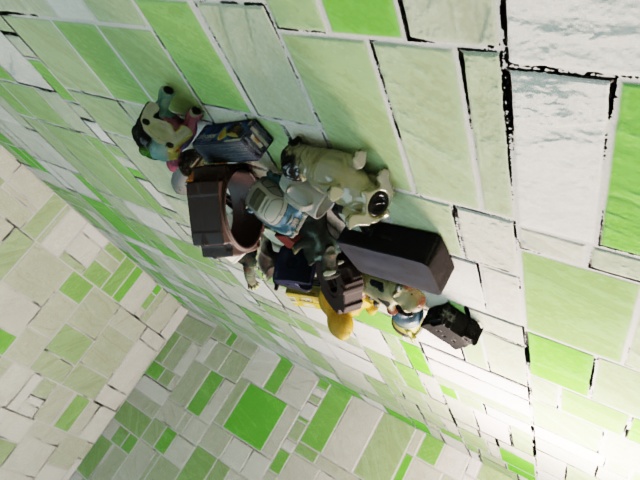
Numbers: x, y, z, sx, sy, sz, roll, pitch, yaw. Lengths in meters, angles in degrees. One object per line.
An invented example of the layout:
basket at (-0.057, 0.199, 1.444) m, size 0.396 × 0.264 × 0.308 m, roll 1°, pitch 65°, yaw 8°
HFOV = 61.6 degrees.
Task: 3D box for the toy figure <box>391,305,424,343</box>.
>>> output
toy figure at (0.222, 0.193, 1.379) m, size 0.089 × 0.082 × 0.180 m, roll 34°, pitch 167°, yaw 30°

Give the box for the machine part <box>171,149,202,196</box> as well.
machine part at (-0.335, -0.169, 1.369) m, size 0.079 × 0.079 × 0.243 m, roll 37°, pitch 158°, yaw -12°

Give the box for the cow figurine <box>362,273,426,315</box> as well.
cow figurine at (0.165, 0.109, 1.259) m, size 0.195 × 0.085 × 0.127 m, roll 27°, pitch 148°, yaw 40°

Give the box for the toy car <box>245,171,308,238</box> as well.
toy car at (-0.102, -0.076, 1.129) m, size 0.103 × 0.109 × 0.162 m, roll 12°, pitch -154°, yaw -47°

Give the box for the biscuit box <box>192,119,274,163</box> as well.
biscuit box at (-0.185, -0.201, 1.107) m, size 0.203 × 0.059 × 0.062 m, roll 7°, pitch 149°, yaw 48°

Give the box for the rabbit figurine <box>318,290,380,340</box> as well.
rabbit figurine at (0.071, 0.177, 1.430) m, size 0.162 × 0.173 × 0.122 m, roll 27°, pitch 163°, yaw 3°

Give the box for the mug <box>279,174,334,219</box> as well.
mug at (-0.033, -0.097, 1.063) m, size 0.107 × 0.109 × 0.080 m, roll 36°, pitch 136°, yaw 16°

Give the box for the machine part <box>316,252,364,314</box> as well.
machine part at (0.044, 0.094, 1.317) m, size 0.179 × 0.056 × 0.179 m, roll -17°, pitch 90°, yaw 70°

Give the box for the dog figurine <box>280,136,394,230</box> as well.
dog figurine at (0.028, -0.108, 0.986) m, size 0.191 × 0.121 × 0.172 m, roll 30°, pitch 162°, yaw 51°

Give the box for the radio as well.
radio at (0.158, 0.032, 1.120) m, size 0.230 × 0.073 × 0.131 m, roll 16°, pitch 155°, yaw 42°

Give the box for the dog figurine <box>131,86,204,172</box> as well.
dog figurine at (-0.341, -0.209, 1.166) m, size 0.108 × 0.191 × 0.219 m, roll 30°, pitch 145°, yaw -11°

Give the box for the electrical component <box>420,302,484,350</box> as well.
electrical component at (0.317, 0.214, 1.317) m, size 0.115 × 0.058 × 0.134 m, roll 35°, pitch 159°, yaw 0°

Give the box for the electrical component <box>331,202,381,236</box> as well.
electrical component at (0.063, -0.062, 1.077) m, size 0.075 × 0.048 × 0.119 m, roll 13°, pitch 151°, yaw 42°

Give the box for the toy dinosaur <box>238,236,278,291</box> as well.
toy dinosaur at (-0.243, 0.011, 1.606) m, size 0.405 × 0.131 × 0.192 m, roll 33°, pitch 146°, yaw 15°

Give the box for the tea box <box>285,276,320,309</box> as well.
tea box at (-0.005, 0.156, 1.580) m, size 0.170 × 0.068 × 0.098 m, roll 6°, pitch 153°, yaw 18°

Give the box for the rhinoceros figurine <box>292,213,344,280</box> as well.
rhinoceros figurine at (-0.002, -0.004, 1.195) m, size 0.112 × 0.073 × 0.190 m, roll -6°, pitch 108°, yaw 26°

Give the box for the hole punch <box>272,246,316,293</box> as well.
hole punch at (-0.064, 0.072, 1.449) m, size 0.116 × 0.142 × 0.092 m, roll 14°, pitch 161°, yaw -3°

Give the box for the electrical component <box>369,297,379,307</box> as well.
electrical component at (0.155, 0.135, 1.363) m, size 0.063 × 0.094 × 0.021 m, roll 6°, pitch 126°, yaw -6°

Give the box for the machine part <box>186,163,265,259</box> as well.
machine part at (-0.199, -0.067, 1.181) m, size 0.087 × 0.200 × 0.201 m, roll -2°, pitch -173°, yaw 22°
